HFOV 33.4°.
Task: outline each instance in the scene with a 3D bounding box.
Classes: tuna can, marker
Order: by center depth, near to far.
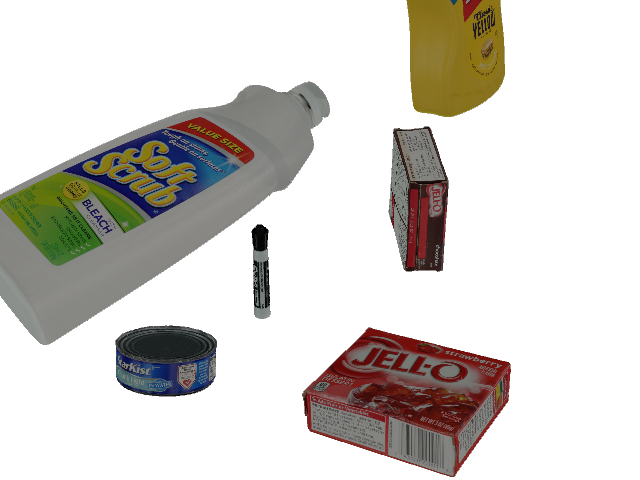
[{"bbox_3d":[-0.131,0.102,0.907,0.086,0.034,0.086,3,14,-1],"label":"tuna can"},{"bbox_3d":[-0.067,0.035,1.209,0.020,0.121,0.020,0,32,0],"label":"marker"}]

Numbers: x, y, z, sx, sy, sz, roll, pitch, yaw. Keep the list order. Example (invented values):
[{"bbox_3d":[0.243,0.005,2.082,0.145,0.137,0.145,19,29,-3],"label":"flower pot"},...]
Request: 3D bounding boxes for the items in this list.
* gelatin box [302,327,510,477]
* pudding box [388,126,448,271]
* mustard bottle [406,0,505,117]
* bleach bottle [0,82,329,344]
[{"bbox_3d":[0.047,0.083,0.570,0.089,0.030,0.073,13,30,29],"label":"gelatin box"},{"bbox_3d":[0.087,-0.038,0.949,0.039,0.090,0.113,-2,31,-5],"label":"pudding box"},{"bbox_3d":[0.098,-0.195,0.788,0.058,0.191,0.096,17,39,35],"label":"mustard bottle"},{"bbox_3d":[-0.103,-0.039,0.705,0.250,0.103,0.068,-35,-26,-22],"label":"bleach bottle"}]
